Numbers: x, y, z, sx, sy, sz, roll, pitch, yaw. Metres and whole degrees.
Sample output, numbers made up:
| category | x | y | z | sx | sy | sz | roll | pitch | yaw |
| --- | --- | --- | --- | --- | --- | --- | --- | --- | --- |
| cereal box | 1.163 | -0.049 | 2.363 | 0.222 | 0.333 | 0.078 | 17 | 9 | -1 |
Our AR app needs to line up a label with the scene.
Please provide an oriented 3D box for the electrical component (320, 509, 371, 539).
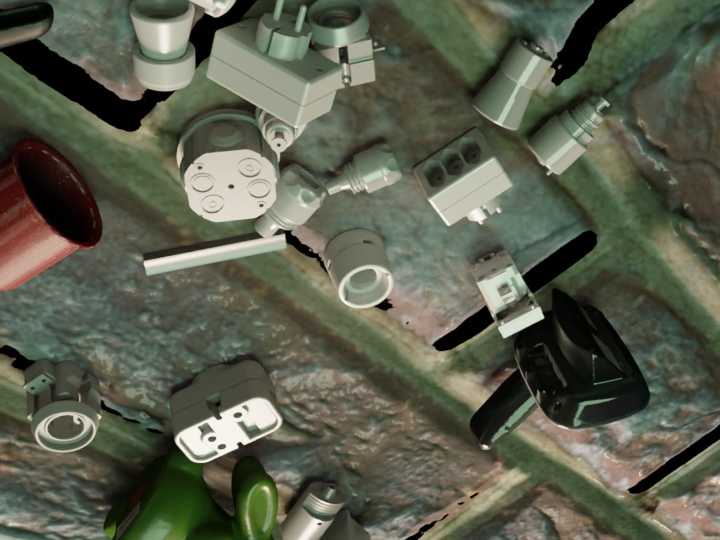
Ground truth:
| category | x | y | z | sx | sy | sz | roll | pitch | yaw |
| --- | --- | --- | --- | --- | --- | --- | --- | --- | --- |
| electrical component | -0.030 | 0.326 | 1.177 | 0.100 | 0.099 | 0.048 | -36 | 118 | 13 |

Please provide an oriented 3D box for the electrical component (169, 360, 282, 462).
| category | x | y | z | sx | sy | sz | roll | pitch | yaw |
| --- | --- | --- | --- | --- | --- | --- | --- | --- | --- |
| electrical component | -0.126 | 0.128 | 1.001 | 0.095 | 0.059 | 0.053 | -25 | 132 | 4 |

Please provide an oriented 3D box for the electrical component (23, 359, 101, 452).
| category | x | y | z | sx | sy | sz | roll | pitch | yaw |
| --- | --- | --- | --- | --- | --- | --- | --- | --- | --- |
| electrical component | -0.262 | 0.123 | 0.953 | 0.058 | 0.057 | 0.078 | -33 | 131 | 11 |

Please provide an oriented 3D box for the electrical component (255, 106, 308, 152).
| category | x | y | z | sx | sy | sz | roll | pitch | yaw |
| --- | --- | --- | --- | --- | --- | --- | --- | --- | --- |
| electrical component | -0.059 | -0.115 | 0.807 | 0.040 | 0.078 | 0.040 | 0 | 130 | 0 |

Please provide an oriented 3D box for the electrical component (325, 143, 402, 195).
| category | x | y | z | sx | sy | sz | roll | pitch | yaw |
| --- | --- | --- | --- | --- | --- | --- | --- | --- | --- |
| electrical component | 0.001 | -0.079 | 0.884 | 0.061 | 0.035 | 0.035 | -23 | 133 | 5 |

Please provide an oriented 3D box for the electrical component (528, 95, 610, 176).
| category | x | y | z | sx | sy | sz | roll | pitch | yaw |
| --- | --- | --- | --- | --- | --- | --- | --- | --- | --- |
| electrical component | 0.177 | -0.116 | 0.906 | 0.040 | 0.040 | 0.078 | 31 | 114 | -36 |

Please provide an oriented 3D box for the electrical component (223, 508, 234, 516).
| category | x | y | z | sx | sy | sz | roll | pitch | yaw |
| --- | --- | --- | --- | --- | --- | --- | --- | --- | --- |
| electrical component | -0.161 | 0.296 | 1.144 | 0.043 | 0.043 | 0.081 | 14 | 124 | -28 |

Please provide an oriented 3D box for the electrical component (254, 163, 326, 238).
| category | x | y | z | sx | sy | sz | roll | pitch | yaw |
| --- | --- | --- | --- | --- | --- | --- | --- | --- | --- |
| electrical component | -0.061 | -0.053 | 0.879 | 0.043 | 0.043 | 0.062 | 28 | 118 | -35 |

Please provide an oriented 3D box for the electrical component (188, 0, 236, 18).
| category | x | y | z | sx | sy | sz | roll | pitch | yaw |
| --- | --- | --- | --- | --- | --- | --- | --- | --- | --- |
| electrical component | -0.111 | -0.205 | 0.733 | 0.062 | 0.048 | 0.048 | 21 | 120 | -24 |

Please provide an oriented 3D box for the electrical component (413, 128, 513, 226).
| category | x | y | z | sx | sy | sz | roll | pitch | yaw |
| --- | --- | --- | --- | --- | --- | --- | --- | --- | --- |
| electrical component | 0.096 | -0.068 | 0.915 | 0.066 | 0.047 | 0.076 | -33 | 131 | 10 |

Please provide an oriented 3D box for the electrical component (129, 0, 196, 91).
| category | x | y | z | sx | sy | sz | roll | pitch | yaw |
| --- | --- | --- | --- | --- | --- | --- | --- | --- | --- |
| electrical component | -0.139 | -0.161 | 0.760 | 0.045 | 0.045 | 0.055 | -6 | 131 | -14 |

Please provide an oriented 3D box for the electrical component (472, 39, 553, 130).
| category | x | y | z | sx | sy | sz | roll | pitch | yaw |
| --- | --- | --- | --- | --- | --- | --- | --- | --- | --- |
| electrical component | 0.124 | -0.151 | 0.859 | 0.044 | 0.044 | 0.065 | 17 | 118 | -29 |

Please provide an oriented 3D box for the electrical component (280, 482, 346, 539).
| category | x | y | z | sx | sy | sz | roll | pitch | yaw |
| --- | --- | --- | --- | --- | --- | --- | --- | --- | --- |
| electrical component | -0.048 | 0.257 | 1.148 | 0.043 | 0.043 | 0.081 | 15 | 123 | -29 |

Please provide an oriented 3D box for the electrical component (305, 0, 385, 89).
| category | x | y | z | sx | sy | sz | roll | pitch | yaw |
| --- | --- | --- | --- | --- | --- | --- | --- | --- | --- |
| electrical component | -0.016 | -0.168 | 0.795 | 0.066 | 0.048 | 0.055 | -14 | 139 | -7 |

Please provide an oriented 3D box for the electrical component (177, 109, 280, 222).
| category | x | y | z | sx | sy | sz | roll | pitch | yaw |
| --- | --- | --- | --- | --- | --- | --- | --- | --- | --- |
| electrical component | -0.101 | -0.080 | 0.833 | 0.080 | 0.051 | 0.080 | -5 | 133 | -6 |

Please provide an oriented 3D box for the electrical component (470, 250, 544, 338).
| category | x | y | z | sx | sy | sz | roll | pitch | yaw |
| --- | --- | --- | --- | --- | --- | --- | --- | --- | --- |
| electrical component | 0.133 | 0.020 | 0.989 | 0.042 | 0.081 | 0.063 | -27 | 110 | 5 |

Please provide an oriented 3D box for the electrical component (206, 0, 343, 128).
| category | x | y | z | sx | sy | sz | roll | pitch | yaw |
| --- | --- | --- | --- | --- | --- | --- | --- | --- | --- |
| electrical component | -0.056 | -0.157 | 0.759 | 0.047 | 0.083 | 0.075 | -38 | 154 | -51 |

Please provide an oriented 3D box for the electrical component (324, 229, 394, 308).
| category | x | y | z | sx | sy | sz | roll | pitch | yaw |
| --- | --- | --- | --- | --- | --- | --- | --- | --- | --- |
| electrical component | 0.000 | 0.000 | 0.941 | 0.055 | 0.047 | 0.055 | -9 | 131 | -11 |
